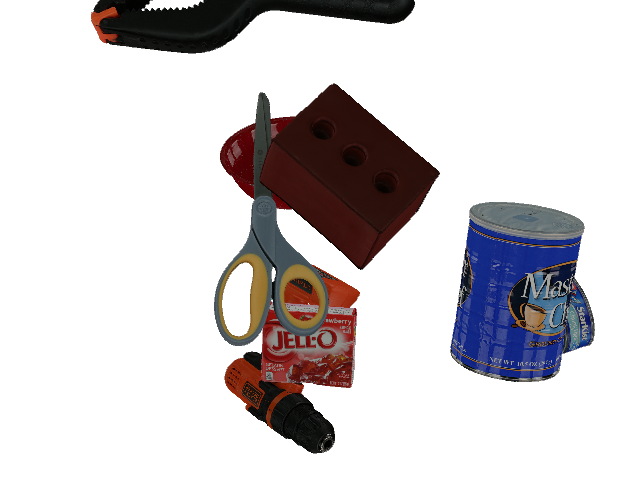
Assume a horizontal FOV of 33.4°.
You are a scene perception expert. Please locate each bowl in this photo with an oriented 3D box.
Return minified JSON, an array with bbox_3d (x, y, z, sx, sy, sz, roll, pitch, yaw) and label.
[{"bbox_3d":[-0.037,-0.084,1.264,0.162,0.055,0.162,-2,36,1],"label":"bowl"}]

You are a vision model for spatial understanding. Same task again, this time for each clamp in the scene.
[{"bbox_3d":[-0.051,-0.177,0.725,0.210,0.165,0.036,-31,-18,-7],"label":"clamp"}]

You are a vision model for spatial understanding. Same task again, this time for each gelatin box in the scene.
[{"bbox_3d":[-0.011,0.099,1.019,0.089,0.073,0.030,4,14,6],"label":"gelatin box"}]

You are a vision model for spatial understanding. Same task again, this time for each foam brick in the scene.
[{"bbox_3d":[0.014,-0.034,0.573,0.078,0.053,0.051,41,-24,10],"label":"foam brick"}]

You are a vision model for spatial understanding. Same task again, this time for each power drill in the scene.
[{"bbox_3d":[-0.024,0.128,1.220,0.057,0.188,0.185,15,10,-45],"label":"power drill"}]

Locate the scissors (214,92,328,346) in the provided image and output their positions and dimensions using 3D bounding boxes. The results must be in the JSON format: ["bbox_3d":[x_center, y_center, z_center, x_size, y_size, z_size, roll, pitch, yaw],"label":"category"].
[{"bbox_3d":[-0.027,-0.012,0.829,0.096,0.201,0.016,15,-14,-2],"label":"scissors"}]

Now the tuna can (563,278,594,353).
[{"bbox_3d":[0.261,0.079,1.159,0.033,0.086,0.086,-17,3,-11],"label":"tuna can"}]

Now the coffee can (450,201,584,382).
[{"bbox_3d":[0.179,0.045,0.978,0.103,0.140,0.103,5,16,-2],"label":"coffee can"}]
